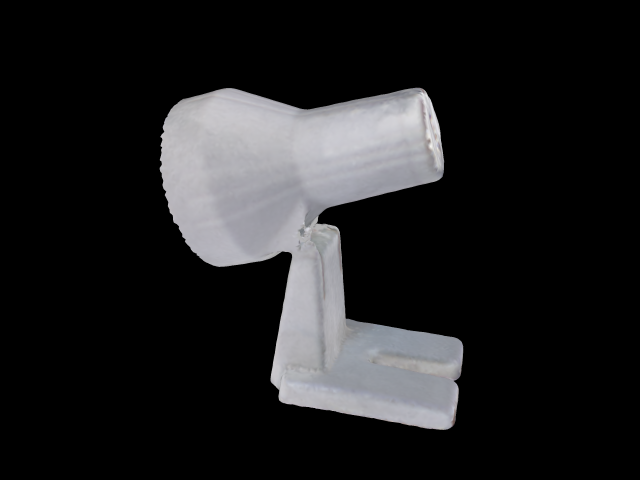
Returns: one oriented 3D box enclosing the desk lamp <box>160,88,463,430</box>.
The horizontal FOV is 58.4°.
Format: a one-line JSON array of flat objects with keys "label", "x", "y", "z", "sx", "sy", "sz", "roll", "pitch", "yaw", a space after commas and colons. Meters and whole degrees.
[{"label": "desk lamp", "x": 0.004, "y": 0.001, "z": 0.400, "sx": 0.203, "sy": 0.214, "sz": 0.118, "roll": 6, "pitch": 24, "yaw": 14}]
